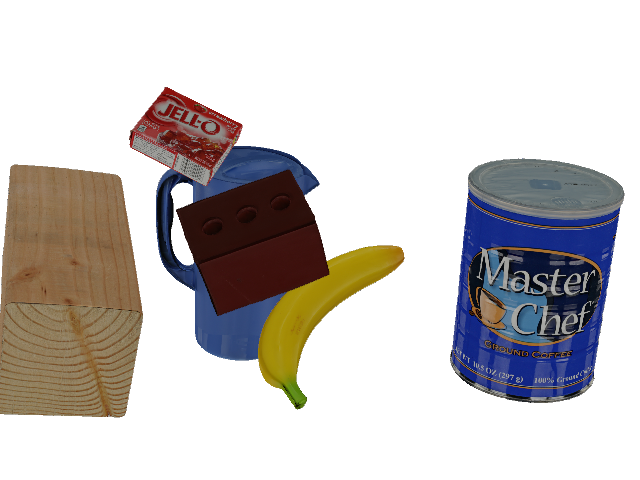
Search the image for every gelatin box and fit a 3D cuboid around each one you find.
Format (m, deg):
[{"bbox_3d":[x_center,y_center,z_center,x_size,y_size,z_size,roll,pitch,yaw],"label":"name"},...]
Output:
[{"bbox_3d":[-0.133,-0.104,1.052,0.089,0.073,0.030,27,-40,2],"label":"gelatin box"}]

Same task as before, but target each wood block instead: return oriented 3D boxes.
[{"bbox_3d":[-0.190,0.031,0.794,0.090,0.091,0.206,5,28,-18],"label":"wood block"}]

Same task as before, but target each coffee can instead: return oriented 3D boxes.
[{"bbox_3d":[0.147,0.025,0.736,0.103,0.140,0.103,2,22,-1],"label":"coffee can"}]

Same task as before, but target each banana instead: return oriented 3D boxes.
[{"bbox_3d":[0.000,0.060,0.898,0.070,0.197,0.037,29,-39,10],"label":"banana"}]

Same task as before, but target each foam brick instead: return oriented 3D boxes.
[{"bbox_3d":[-0.041,0.001,0.660,0.078,0.051,0.053,-20,45,-6],"label":"foam brick"}]

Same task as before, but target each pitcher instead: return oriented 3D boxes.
[{"bbox_3d":[-0.103,0.016,1.275,0.149,0.243,0.144,21,27,32],"label":"pitcher"}]
